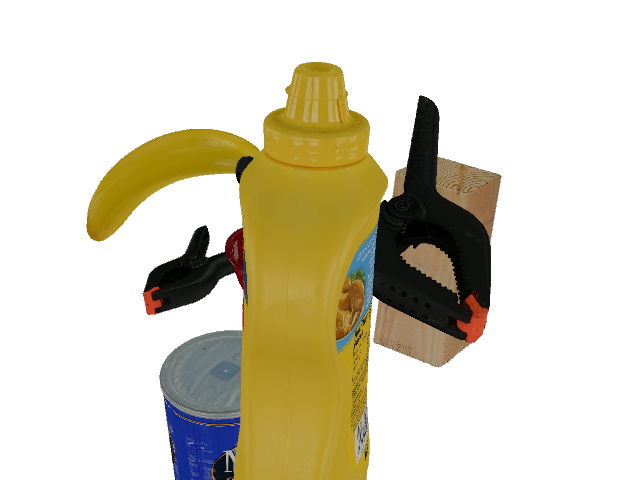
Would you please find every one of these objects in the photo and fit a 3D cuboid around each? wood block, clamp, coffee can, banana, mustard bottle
[{"bbox_3d":[0.129,0.022,1.189,0.090,0.206,0.090,19,25,28],"label":"wood block"},{"bbox_3d":[-0.129,0.033,1.210,0.120,0.039,0.171,0,30,30],"label":"clamp"},{"bbox_3d":[-0.071,0.158,0.861,0.103,0.140,0.103,-2,32,1],"label":"coffee can"},{"bbox_3d":[-0.124,-0.048,0.853,0.198,0.069,0.037,-14,19,29],"label":"banana"},{"bbox_3d":[-0.004,0.022,0.439,0.058,0.192,0.096,8,25,10],"label":"mustard bottle"},{"bbox_3d":[0.043,-0.012,0.736,0.164,0.210,0.036,-16,-38,-13],"label":"clamp"}]

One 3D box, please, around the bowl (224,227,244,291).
[{"bbox_3d":[-0.017,0.038,1.046,0.162,0.055,0.162,8,25,-4],"label":"bowl"}]
